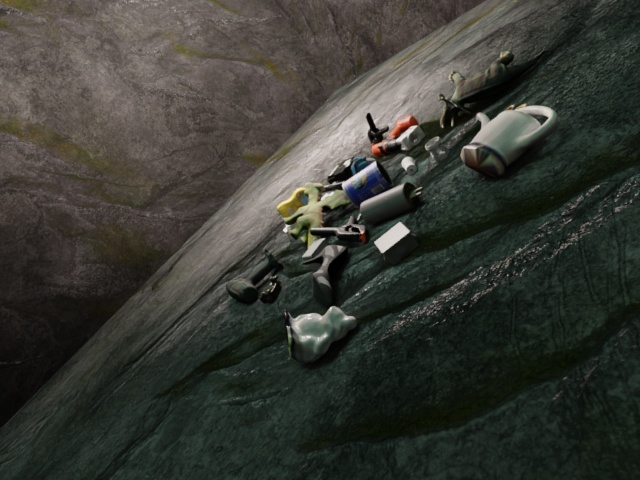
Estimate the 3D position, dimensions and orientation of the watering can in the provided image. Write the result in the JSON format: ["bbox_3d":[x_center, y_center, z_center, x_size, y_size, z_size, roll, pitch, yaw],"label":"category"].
[{"bbox_3d":[0.457,-0.266,1.339,0.225,0.103,0.350,-42,19,-5],"label":"watering can"}]

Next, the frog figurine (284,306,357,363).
[{"bbox_3d":[0.004,0.211,1.170,0.159,0.122,0.138,-5,7,-7],"label":"frog figurine"}]

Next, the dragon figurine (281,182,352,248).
[{"bbox_3d":[0.005,-0.089,1.778,0.242,0.120,0.418,-41,35,4],"label":"dragon figurine"}]
